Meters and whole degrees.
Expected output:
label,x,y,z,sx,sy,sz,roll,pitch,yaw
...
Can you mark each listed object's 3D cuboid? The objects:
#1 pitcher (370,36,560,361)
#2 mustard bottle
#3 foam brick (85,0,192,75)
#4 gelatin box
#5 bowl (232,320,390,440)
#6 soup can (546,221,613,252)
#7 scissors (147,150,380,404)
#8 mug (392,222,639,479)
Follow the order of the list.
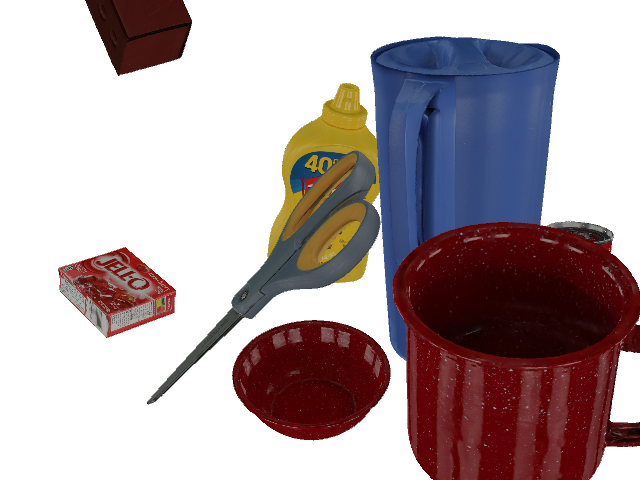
label,x,y,z,sx,sy,sz,roll,pitch,yaw
pitcher,0.100,-0.023,0.792,0.149,0.243,0.145,-8,22,-16
mustard bottle,0.010,-0.055,0.997,0.096,0.192,0.058,8,28,-5
foam brick,-0.133,-0.169,0.763,0.051,0.078,0.053,-20,-14,-22
gelatin box,-0.187,0.045,0.980,0.073,0.030,0.089,-19,40,-36
bowl,-0.008,0.153,1.099,0.162,0.055,0.162,-2,35,1
soup can,0.255,0.039,1.074,0.068,0.102,0.068,1,18,-1
scissors,-0.031,0.036,0.610,0.016,0.202,0.096,36,5,-26
mug,0.087,0.052,0.423,0.117,0.081,0.093,7,34,14
